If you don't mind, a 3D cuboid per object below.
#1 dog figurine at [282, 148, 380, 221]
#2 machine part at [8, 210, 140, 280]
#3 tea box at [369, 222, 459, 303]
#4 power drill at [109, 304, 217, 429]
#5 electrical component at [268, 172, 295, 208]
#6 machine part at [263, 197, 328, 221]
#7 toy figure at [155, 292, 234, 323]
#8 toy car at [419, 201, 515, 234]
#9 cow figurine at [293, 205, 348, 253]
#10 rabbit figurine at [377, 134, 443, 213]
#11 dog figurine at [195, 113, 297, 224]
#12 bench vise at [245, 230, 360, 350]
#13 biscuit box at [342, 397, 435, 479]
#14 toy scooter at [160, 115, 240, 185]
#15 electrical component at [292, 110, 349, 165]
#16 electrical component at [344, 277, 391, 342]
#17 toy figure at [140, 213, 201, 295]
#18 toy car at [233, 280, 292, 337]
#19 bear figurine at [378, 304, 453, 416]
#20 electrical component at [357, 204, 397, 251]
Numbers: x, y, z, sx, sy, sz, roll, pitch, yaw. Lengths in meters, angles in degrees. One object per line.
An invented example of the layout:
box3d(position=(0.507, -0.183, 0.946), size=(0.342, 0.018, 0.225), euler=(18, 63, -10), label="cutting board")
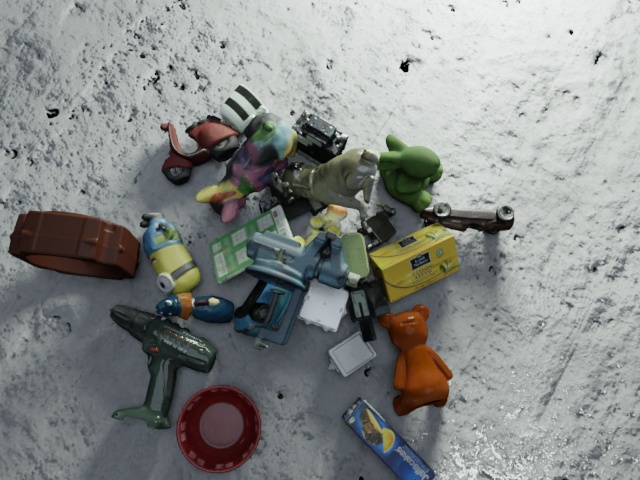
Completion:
box3d(position=(0.017, -0.135, 1.079), size=(0.191, 0.172, 0.121), euler=(14, 44, 3), label="dog figurine")
box3d(position=(-0.462, 0.013, 1.033), size=(0.201, 0.201, 0.087), euler=(7, 76, -2), label="machine part")
box3d(position=(0.198, 0.046, 1.121), size=(0.170, 0.068, 0.098), euler=(-25, 126, -7), label="tea box")
box3d(position=(-0.335, 0.254, 1.060), size=(0.232, 0.086, 0.207), euler=(18, 70, -3), label="power drill")
box3d(position=(-0.077, -0.097, 1.099), size=(0.021, 0.094, 0.063), euler=(-39, 63, -18), label="electrical component")
box3d(position=(-0.054, -0.073, 1.166), size=(0.139, 0.039, 0.084), euler=(-26, 85, -11), label="machine part")
box3d(position=(-0.252, 0.137, 1.077), size=(0.154, 0.058, 0.064), euler=(11, 104, -24), label="toy figure")
box3d(position=(0.318, -0.043, 1.159), size=(0.202, 0.089, 0.053), euler=(3, 74, -5), label="toy car")
box3d(position=(0.000, -0.003, 1.135), size=(0.068, 0.098, 0.167), euler=(36, 59, 9), label="cow figurine")
box3d(position=(0.195, -0.158, 1.134), size=(0.159, 0.170, 0.121), euler=(34, 77, 3), label="rabbit figurine")
box3d(position=(-0.154, -0.139, 1.106), size=(0.108, 0.191, 0.219), euler=(38, 64, 2), label="dog figurine")
box3d(position=(-0.049, 0.093, 0.986), size=(0.224, 0.129, 0.240), euler=(22, 76, -4), label="bench vise")
box3d(position=(0.135, 0.406, 1.064), size=(0.203, 0.063, 0.059), euler=(44, 80, 6), label="biscuit box")
box3d(position=(-0.273, -0.214, 1.163), size=(0.184, 0.075, 0.135), euler=(-30, 81, -5), label="toy scooter")
box3d(position=(-0.002, -0.213, 1.150), size=(0.115, 0.134, 0.058), euler=(31, 75, 2), label="electrical component")
box3d(position=(0.099, 0.139, 1.076), size=(0.048, 0.075, 0.119), euler=(-9, 79, -44), label="electrical component")
box3d(position=(-0.310, 0.029, 1.104), size=(0.089, 0.082, 0.180), euler=(-21, 78, -6), label="toy figure")
box3d(position=(-0.097, 0.138, 1.093), size=(0.103, 0.109, 0.161), euler=(42, 61, -19), label="toy car")
box3d(position=(0.187, 0.240, 1.091), size=(0.120, 0.131, 0.196), euler=(-13, 61, -8), label="bear figurine")
box3d(position=(0.124, -0.031, 1.157), size=(0.102, 0.045, 0.078), euler=(-29, 82, -26), label="electrical component")
